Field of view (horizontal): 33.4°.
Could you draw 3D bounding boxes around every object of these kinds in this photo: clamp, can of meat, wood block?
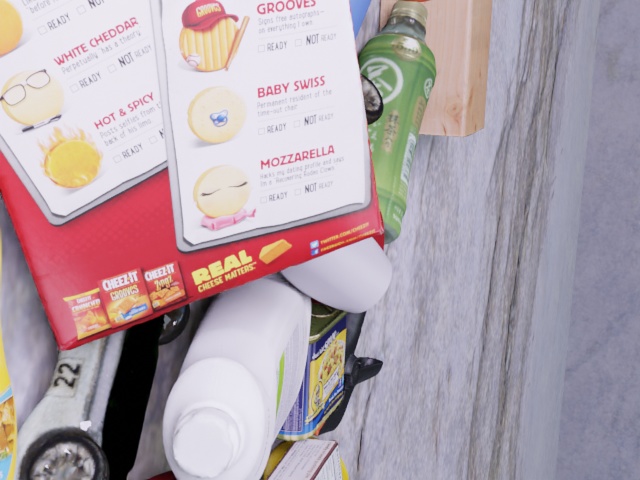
[{"bbox_3d":[0.019,0.117,0.939,0.171,0.039,0.120,-58,142,-41],"label":"clamp"},{"bbox_3d":[-0.016,0.094,0.813,0.102,0.057,0.084,-35,130,-64],"label":"can of meat"},{"bbox_3d":[0.111,-0.207,1.013,0.090,0.091,0.206,-29,122,-66],"label":"wood block"}]

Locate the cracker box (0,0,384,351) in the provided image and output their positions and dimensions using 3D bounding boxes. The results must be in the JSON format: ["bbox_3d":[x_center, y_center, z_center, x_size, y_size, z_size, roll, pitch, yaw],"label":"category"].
[{"bbox_3d":[-0.070,-0.077,0.460,0.072,0.164,0.214,-130,-156,-54],"label":"cracker box"}]

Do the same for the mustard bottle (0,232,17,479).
[{"bbox_3d":[-0.160,0.071,0.414,0.096,0.058,0.192,-38,131,-62],"label":"mustard bottle"}]

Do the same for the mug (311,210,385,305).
[{"bbox_3d":[-0.005,0.001,0.775,0.117,0.082,0.093,58,43,-59],"label":"mug"}]

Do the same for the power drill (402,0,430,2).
[{"bbox_3d":[0.050,-0.257,0.706,0.057,0.185,0.188,-42,137,-63],"label":"power drill"}]

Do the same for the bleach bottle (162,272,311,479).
[{"bbox_3d":[-0.046,0.077,0.605,0.251,0.068,0.102,-56,151,-85],"label":"bleach bottle"}]

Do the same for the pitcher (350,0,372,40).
[{"bbox_3d":[-0.008,-0.193,0.588,0.149,0.145,0.243,16,93,-64],"label":"pitcher"}]

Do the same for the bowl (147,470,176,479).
[{"bbox_3d":[-0.098,0.202,0.623,0.162,0.055,0.162,7,90,-70],"label":"bowl"}]

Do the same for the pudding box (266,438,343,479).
[{"bbox_3d":[-0.016,0.206,0.757,0.113,0.039,0.090,-46,131,-62],"label":"pudding box"}]

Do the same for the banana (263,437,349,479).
[{"bbox_3d":[-0.012,0.196,0.881,0.197,0.037,0.069,16,80,-72],"label":"banana"}]
